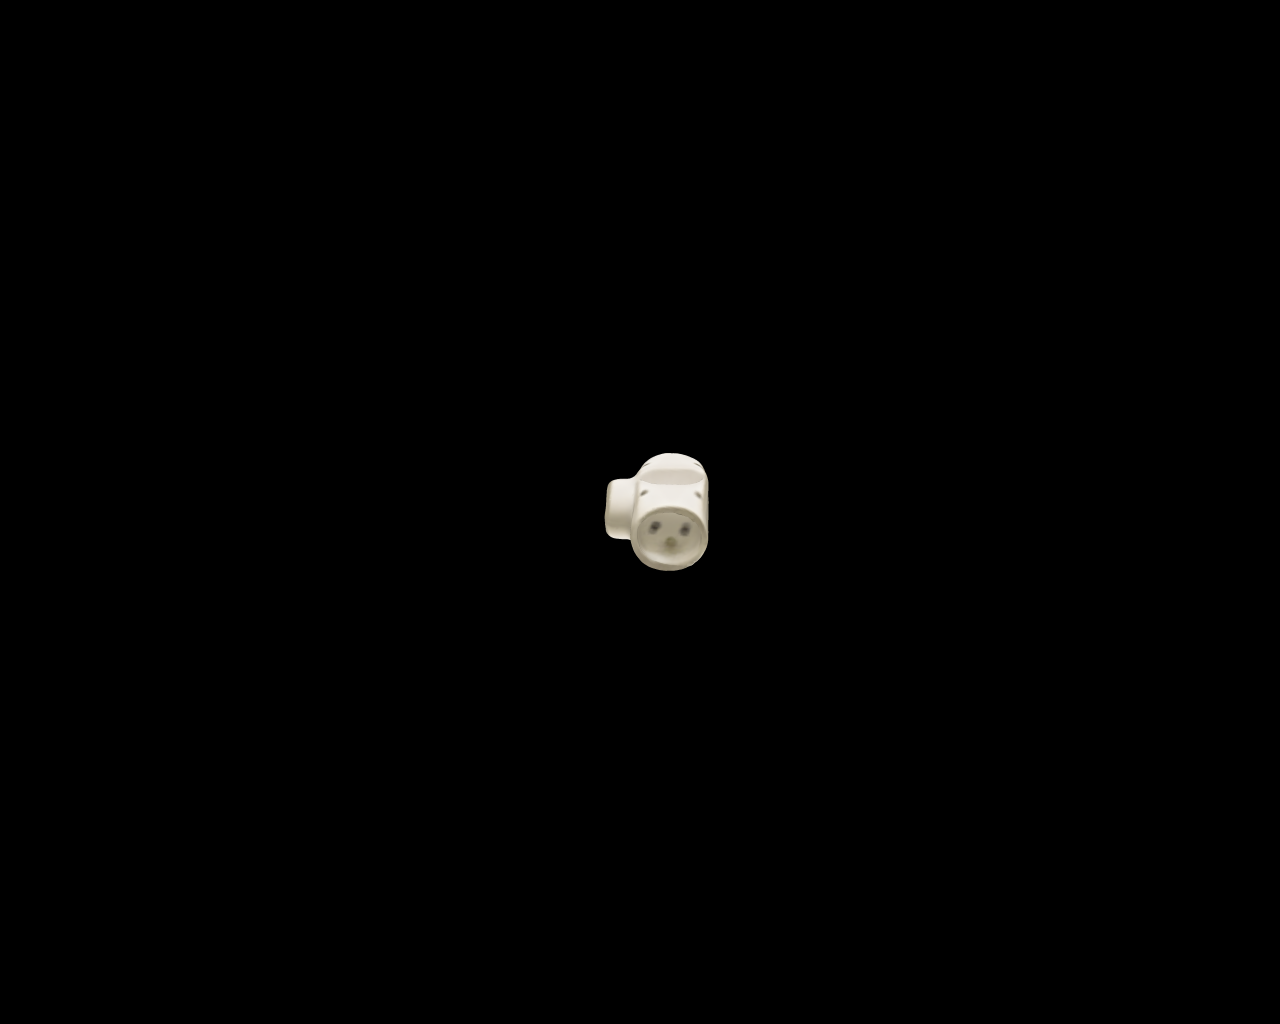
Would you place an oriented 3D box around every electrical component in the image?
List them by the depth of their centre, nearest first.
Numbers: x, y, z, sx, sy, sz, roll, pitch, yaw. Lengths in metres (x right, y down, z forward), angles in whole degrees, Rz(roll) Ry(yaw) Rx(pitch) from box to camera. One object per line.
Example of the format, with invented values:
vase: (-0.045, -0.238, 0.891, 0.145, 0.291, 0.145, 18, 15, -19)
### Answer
electrical component: (0.001, -0.003, 0.650, 0.079, 0.043, 0.077, 2, 27, 3)
